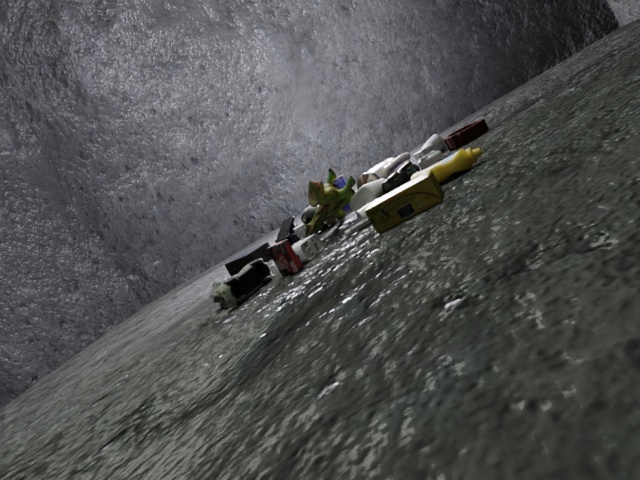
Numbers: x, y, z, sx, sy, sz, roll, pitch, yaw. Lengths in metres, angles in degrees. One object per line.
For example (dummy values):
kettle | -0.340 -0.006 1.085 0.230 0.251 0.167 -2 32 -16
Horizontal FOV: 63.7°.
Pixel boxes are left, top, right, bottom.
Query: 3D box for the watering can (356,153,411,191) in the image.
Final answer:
watering can | 0.236 -0.233 2.033 0.227 0.104 0.342 -34 -6 -27

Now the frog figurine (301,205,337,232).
frog figurine | 0.006 -0.098 1.941 0.134 0.123 0.163 -53 1 43

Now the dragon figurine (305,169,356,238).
dragon figurine | 0.015 -0.090 1.717 0.246 0.123 0.401 -53 -21 -22
